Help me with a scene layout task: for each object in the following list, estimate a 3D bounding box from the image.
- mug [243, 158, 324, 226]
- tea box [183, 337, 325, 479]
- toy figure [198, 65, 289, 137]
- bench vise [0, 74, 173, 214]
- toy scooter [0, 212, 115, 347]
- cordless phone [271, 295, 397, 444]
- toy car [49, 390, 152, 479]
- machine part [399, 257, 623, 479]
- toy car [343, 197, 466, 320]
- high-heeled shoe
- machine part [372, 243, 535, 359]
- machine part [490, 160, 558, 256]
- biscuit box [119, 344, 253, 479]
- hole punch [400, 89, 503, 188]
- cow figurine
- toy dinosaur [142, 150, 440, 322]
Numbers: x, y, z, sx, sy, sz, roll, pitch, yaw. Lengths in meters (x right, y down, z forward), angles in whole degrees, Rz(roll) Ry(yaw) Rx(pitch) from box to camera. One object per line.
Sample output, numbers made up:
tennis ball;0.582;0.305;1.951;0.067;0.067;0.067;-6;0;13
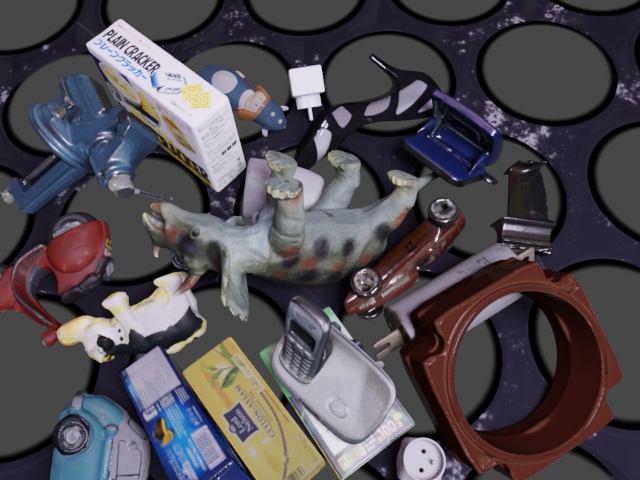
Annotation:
mug;-0.049;-0.056;0.732;0.107;0.080;0.109;4;58;-5
tea box;-0.072;0.201;0.602;0.068;0.098;0.170;-38;67;-15
toy figure;-0.118;-0.215;0.823;0.155;0.058;0.064;32;109;14
bench vise;-0.348;-0.111;0.755;0.240;0.129;0.224;-36;77;8
toy scooter;-0.339;0.056;0.695;0.184;0.075;0.135;-35;71;-12
cordless phone;0.019;0.129;0.568;0.147;0.184;0.089;40;66;18
toy car;-0.238;0.247;0.587;0.103;0.109;0.161;5;73;-15
machine part;0.207;0.136;0.585;0.201;0.087;0.201;-28;92;-10
toy car;0.110;0.029;0.679;0.202;0.089;0.053;-41;66;-17
high-heeled shoe;0.072;-0.158;0.796;0.145;0.086;0.248;38;89;-14
machine part;0.168;0.074;0.661;0.243;0.079;0.079;-29;67;-10
machine part;0.280;-0.047;0.737;0.084;0.039;0.139;7;67;11
biscuit box;-0.149;0.200;0.580;0.059;0.062;0.203;-36;42;-15
hole punch;0.190;-0.141;0.734;0.142;0.092;0.116;39;29;21
cow figurine;-0.231;0.110;0.668;0.167;0.068;0.098;-24;89;-8
toy dinosaur;0.001;-0.005;0.669;0.405;0.192;0.131;-2;34;-32
